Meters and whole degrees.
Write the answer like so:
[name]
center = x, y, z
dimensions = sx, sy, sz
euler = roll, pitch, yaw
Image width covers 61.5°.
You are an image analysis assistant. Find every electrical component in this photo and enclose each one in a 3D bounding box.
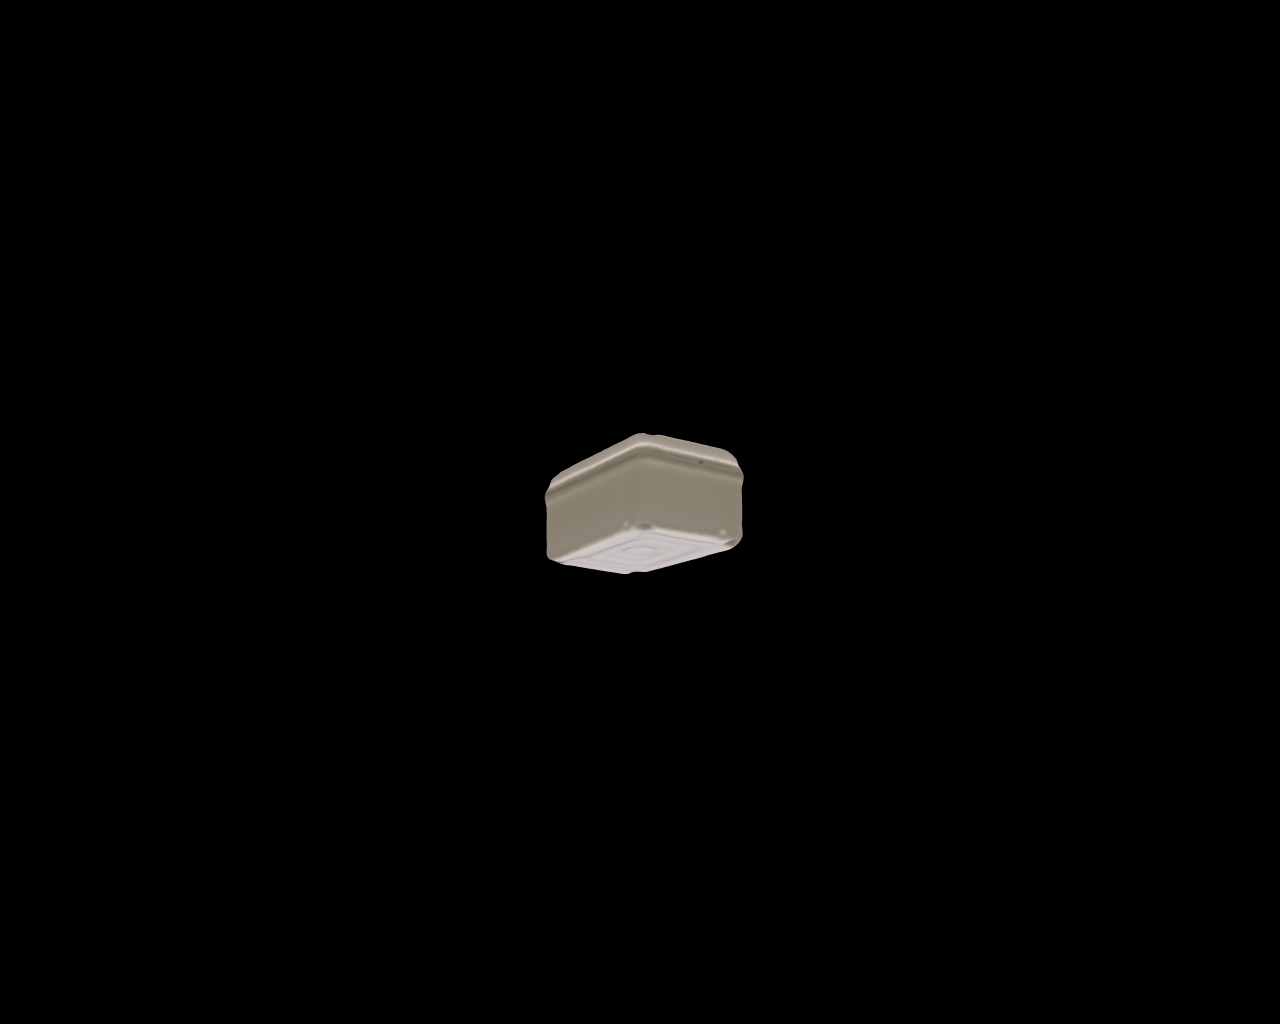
[electrical component]
center = 0.001, -0.003, 0.650
dimensions = 0.078, 0.057, 0.113
euler = 11, -19, -34
